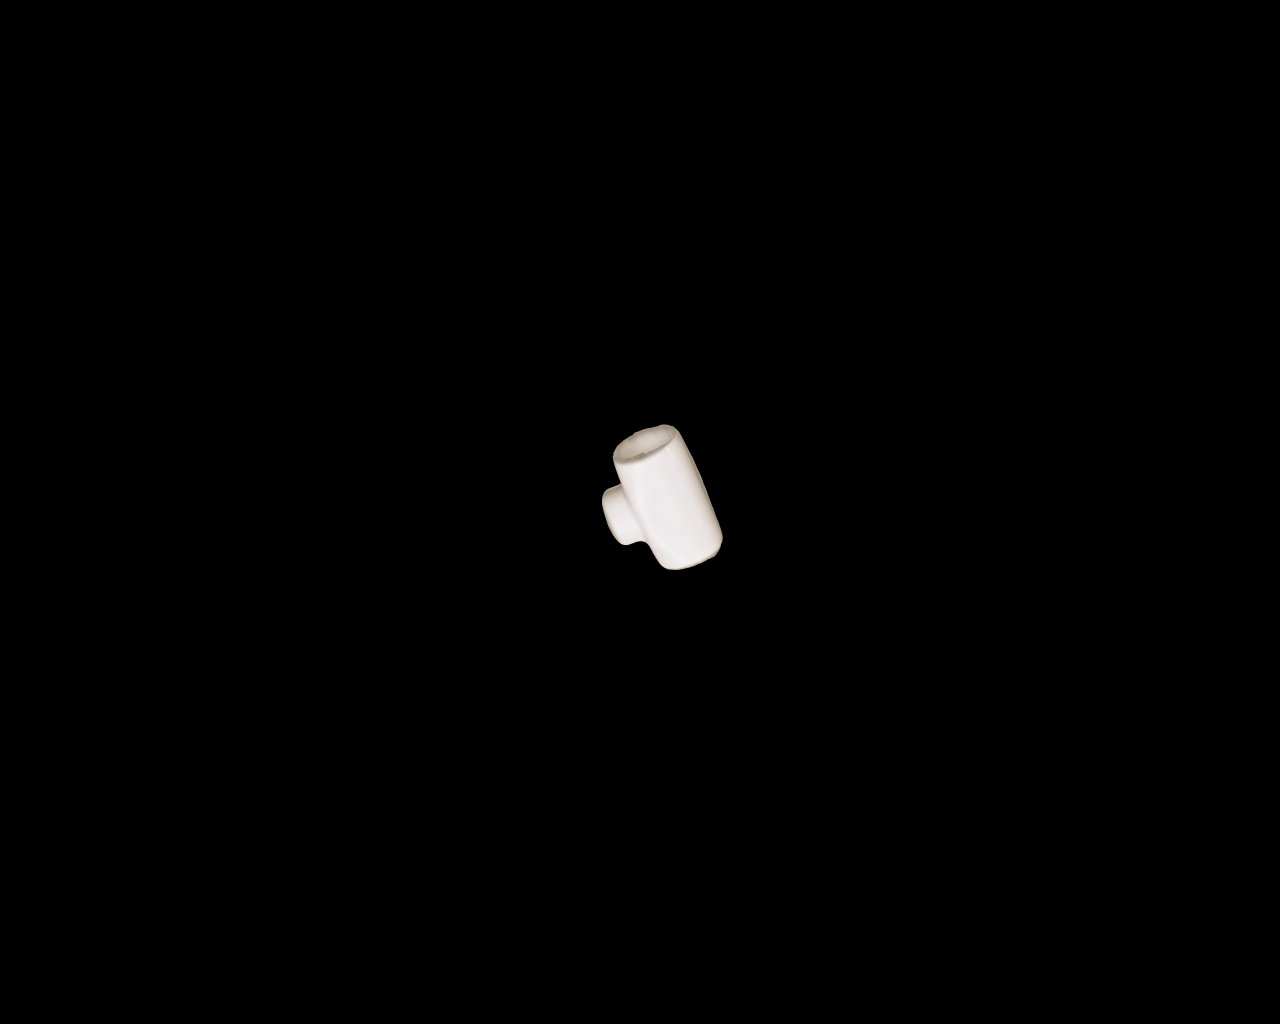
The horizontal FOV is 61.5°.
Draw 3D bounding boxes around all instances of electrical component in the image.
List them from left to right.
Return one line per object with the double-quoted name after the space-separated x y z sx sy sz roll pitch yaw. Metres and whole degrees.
0.001 -0.003 0.650 0.079 0.077 0.044 -20 24 9 "electrical component"
